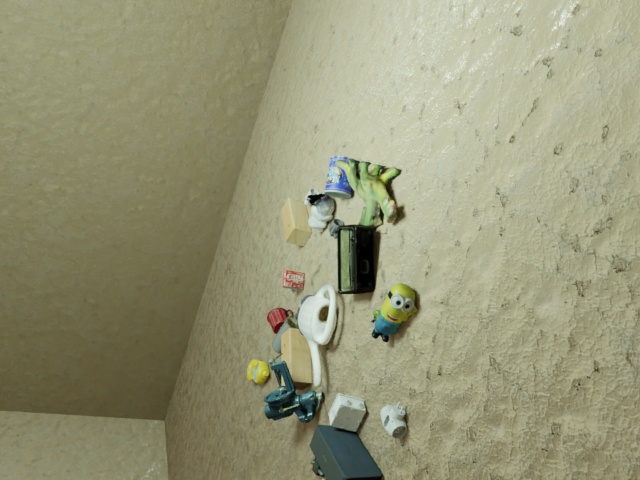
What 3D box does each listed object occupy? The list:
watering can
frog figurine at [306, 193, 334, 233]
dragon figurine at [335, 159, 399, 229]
[{"bbox_3d":[-0.015,0.326,1.839,0.224,0.103,0.350,-3,74,67],"label":"watering can"},{"bbox_3d":[0.006,-0.104,2.073,0.139,0.124,0.156,30,142,57],"label":"frog figurine"},{"bbox_3d":[0.149,-0.147,1.741,0.413,0.122,0.241,21,106,63],"label":"dragon figurine"}]
